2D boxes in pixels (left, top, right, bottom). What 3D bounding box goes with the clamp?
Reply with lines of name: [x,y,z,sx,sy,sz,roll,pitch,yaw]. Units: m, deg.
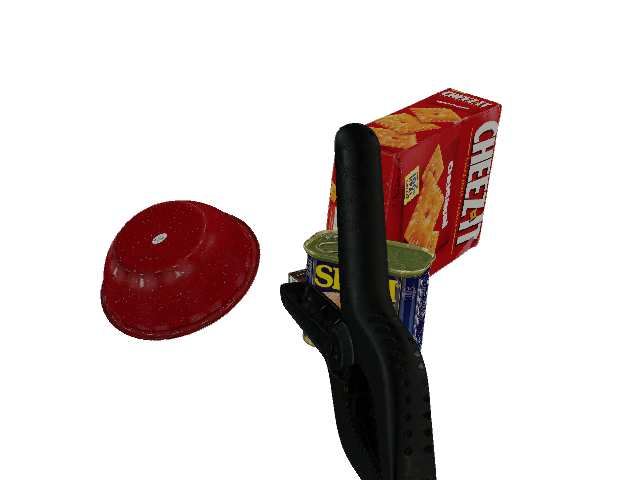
clamp: [0.025,0.051,0.591,0.036,0.210,0.165,-3,-44,-19]

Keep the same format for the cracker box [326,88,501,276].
cracker box: [0.091,-0.042,1.034,0.072,0.164,0.213,22,30,29]

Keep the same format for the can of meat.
can of meat: [0.036,0.045,0.855,0.102,0.084,0.057,12,23,19]

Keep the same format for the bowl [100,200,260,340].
bowl: [-0.141,0.014,0.999,0.162,0.162,0.055,0,-41,21]

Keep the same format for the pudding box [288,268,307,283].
pudding box: [0.025,0.063,1.469,0.113,0.039,0.090,-16,26,-25]
